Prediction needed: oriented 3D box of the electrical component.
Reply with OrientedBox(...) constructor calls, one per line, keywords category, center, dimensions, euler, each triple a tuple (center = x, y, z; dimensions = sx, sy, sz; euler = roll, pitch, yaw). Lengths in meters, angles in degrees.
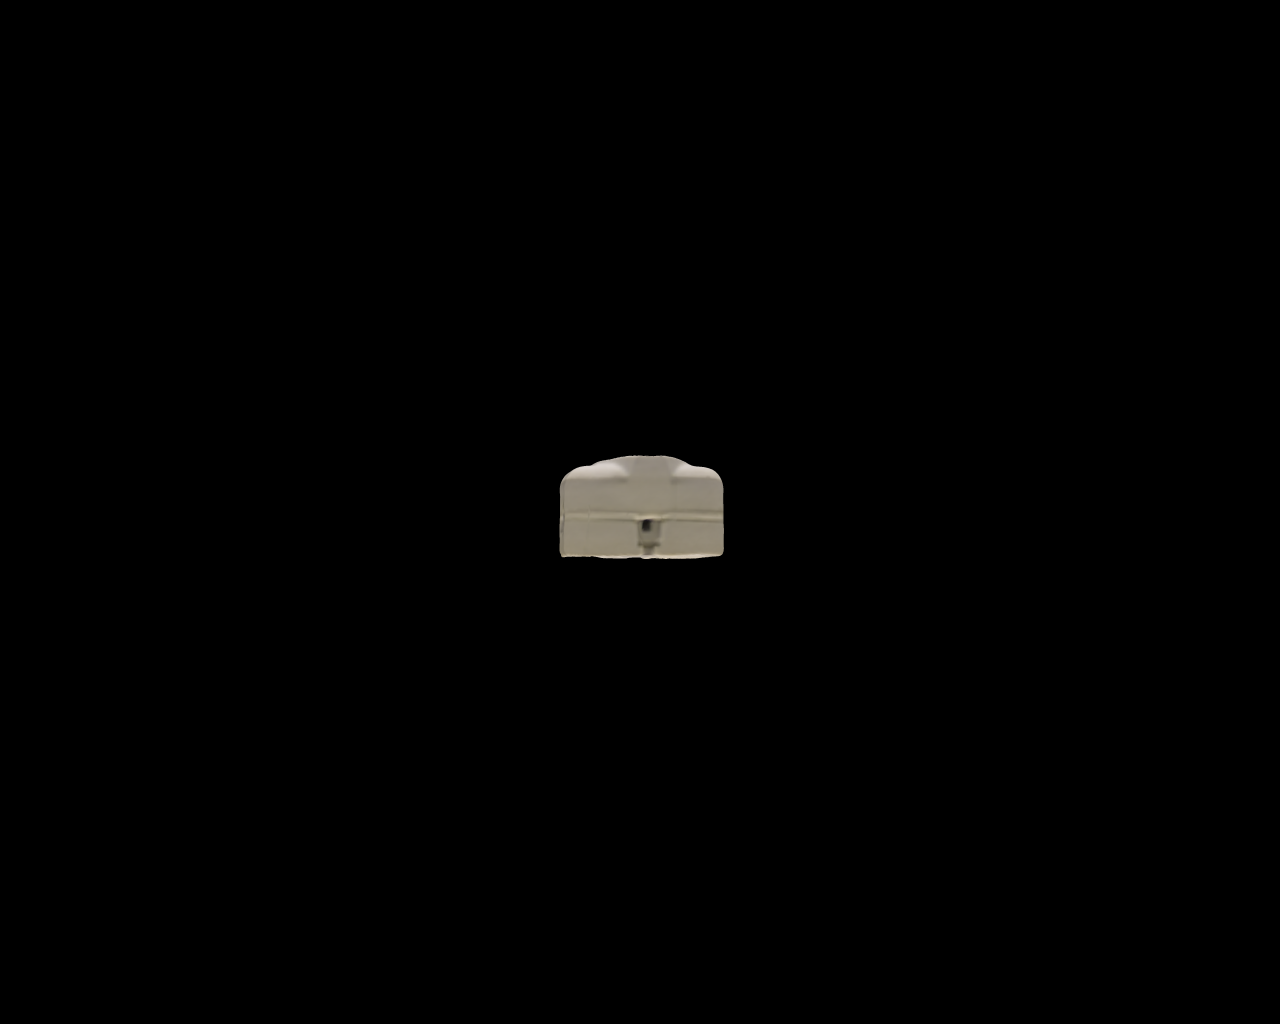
OrientedBox(category="electrical component", center=(0.001, -0.003, 0.650), dimensions=(0.095, 0.059, 0.053), euler=(1, -4, -11))
